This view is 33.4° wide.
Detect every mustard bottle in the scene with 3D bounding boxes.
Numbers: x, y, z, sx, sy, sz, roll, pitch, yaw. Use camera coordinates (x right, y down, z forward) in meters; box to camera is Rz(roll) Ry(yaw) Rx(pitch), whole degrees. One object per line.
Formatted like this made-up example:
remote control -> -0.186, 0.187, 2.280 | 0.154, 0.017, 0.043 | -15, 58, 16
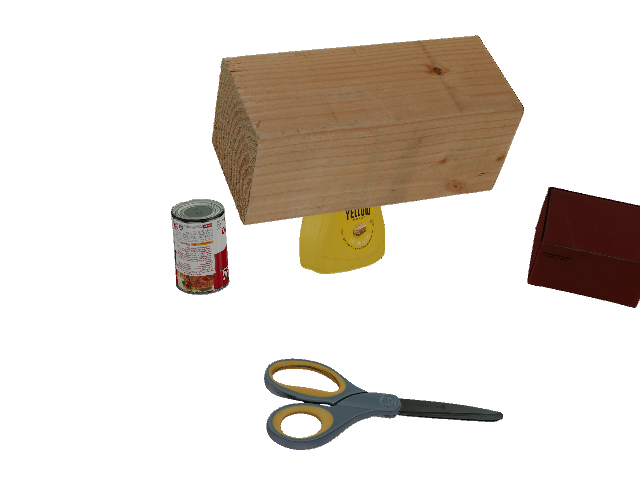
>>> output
mustard bottle -> 0.022, -0.067, 1.078 | 0.096, 0.192, 0.058 | -13, 20, -36

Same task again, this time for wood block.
wood block -> 0.033, -0.085, 0.799 | 0.205, 0.091, 0.090 | -8, -38, -19

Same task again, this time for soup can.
soup can -> -0.150, 0.007, 1.329 | 0.068, 0.102, 0.068 | -1, 25, 0

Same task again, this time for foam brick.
foam brick -> 0.189, 0.004, 0.741 | 0.078, 0.051, 0.053 | 13, -36, 7

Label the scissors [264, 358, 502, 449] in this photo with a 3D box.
scissors -> 0.043, 0.149, 0.882 | 0.202, 0.016, 0.096 | 16, 46, 11
